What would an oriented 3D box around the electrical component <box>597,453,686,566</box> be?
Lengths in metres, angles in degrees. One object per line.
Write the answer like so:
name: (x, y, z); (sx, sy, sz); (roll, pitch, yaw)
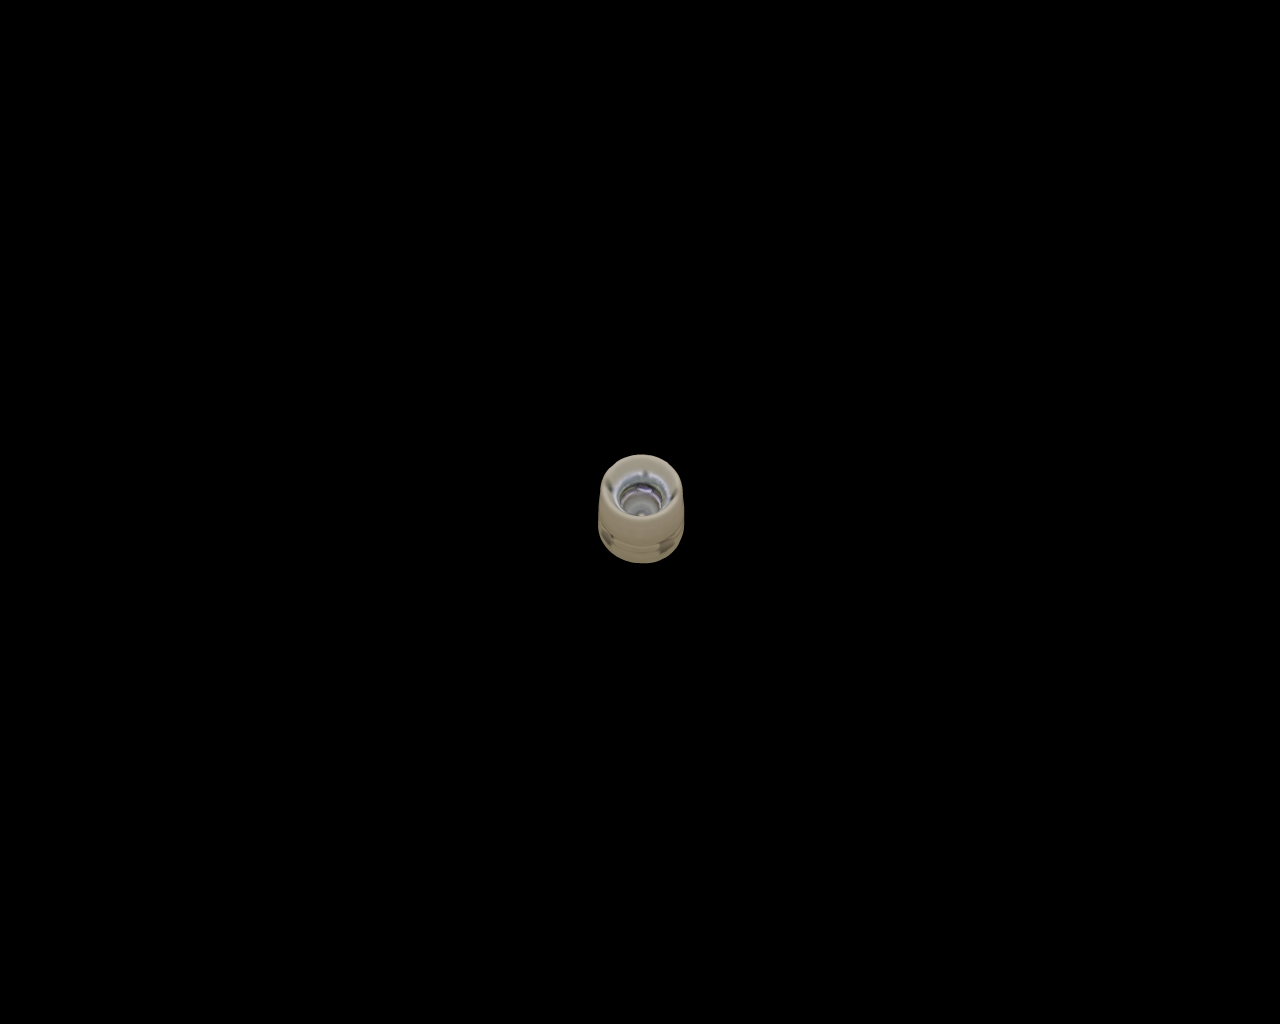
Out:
electrical component: (0.001, -0.003, 0.650); (0.055, 0.055, 0.047); (0, -33, 0)
